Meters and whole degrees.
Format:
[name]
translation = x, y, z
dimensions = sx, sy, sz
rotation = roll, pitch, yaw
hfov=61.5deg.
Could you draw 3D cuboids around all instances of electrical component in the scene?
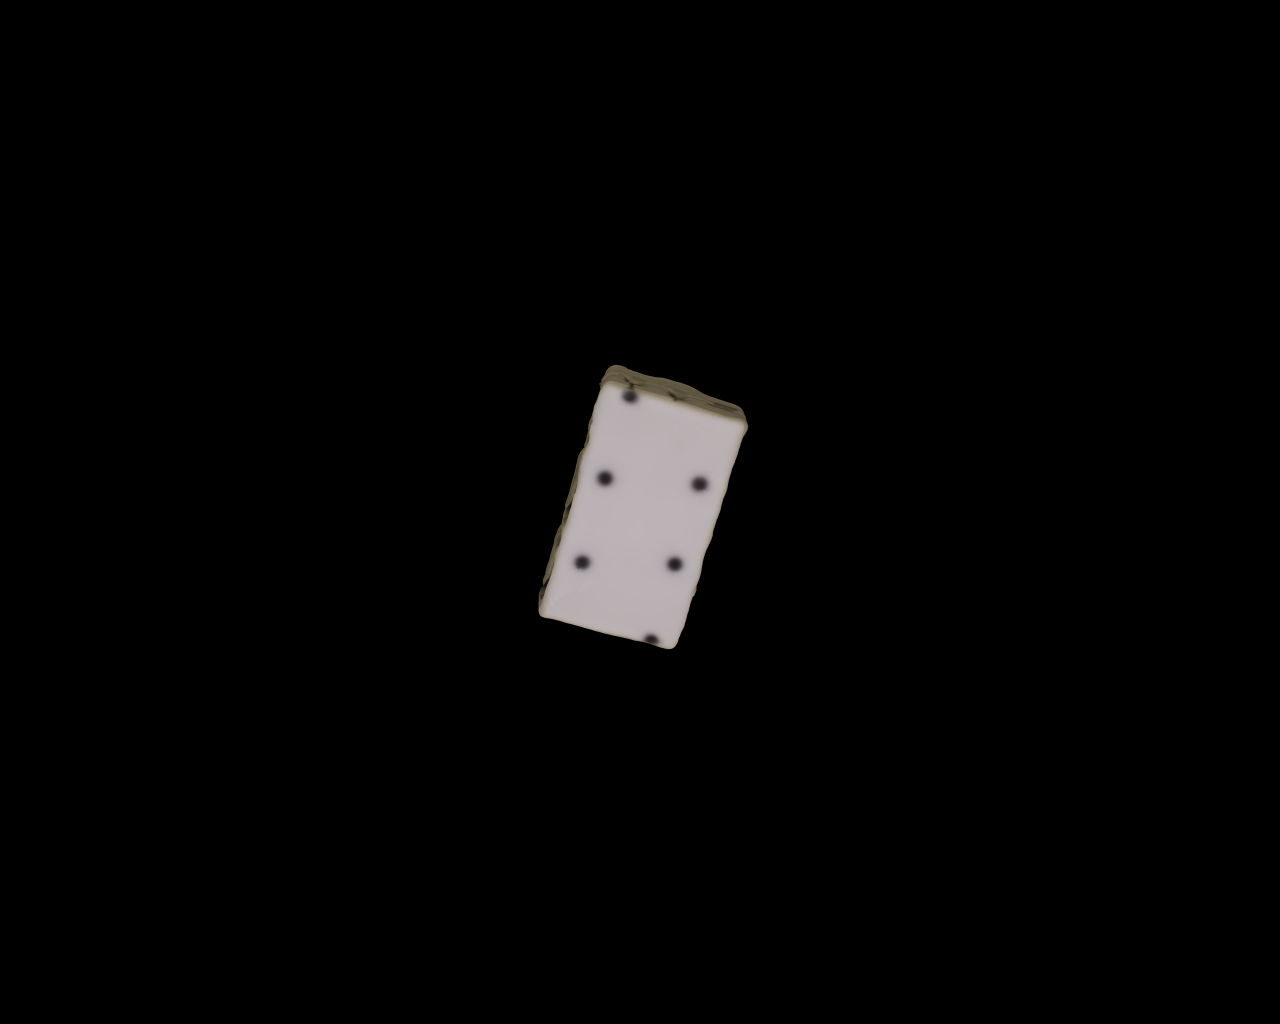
[electrical component]
translation = 0.001, -0.003, 0.650
dimensions = 0.089, 0.150, 0.062
rotation = 17, 16, -5
